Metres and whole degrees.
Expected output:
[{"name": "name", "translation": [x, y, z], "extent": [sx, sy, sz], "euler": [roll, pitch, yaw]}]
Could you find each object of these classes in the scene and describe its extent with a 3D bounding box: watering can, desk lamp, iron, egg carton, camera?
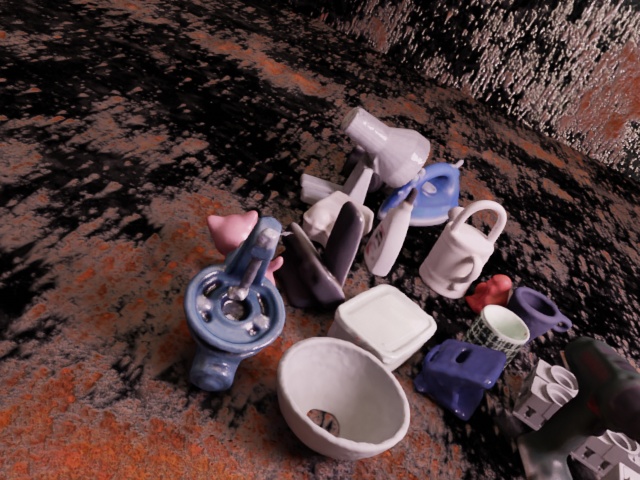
[{"name": "watering can", "translation": [0.271, 0.002, 1.080], "extent": [0.101, 0.194, 0.172], "euler": [4, 36, -34]}, {"name": "desk lamp", "translation": [0.090, -0.152, 1.163], "extent": [0.204, 0.213, 0.118], "euler": [17, 30, -16]}, {"name": "iron", "translation": [0.236, -0.117, 1.298], "extent": [0.118, 0.141, 0.259], "euler": [42, 33, 26]}, {"name": "egg carton", "translation": [0.035, -0.033, 1.076], "extent": [0.107, 0.069, 0.151], "euler": [33, 30, 11]}, {"name": "camera", "translation": [0.121, -0.170, 1.332], "extent": [0.143, 0.101, 0.137], "euler": [35, 30, 14]}]

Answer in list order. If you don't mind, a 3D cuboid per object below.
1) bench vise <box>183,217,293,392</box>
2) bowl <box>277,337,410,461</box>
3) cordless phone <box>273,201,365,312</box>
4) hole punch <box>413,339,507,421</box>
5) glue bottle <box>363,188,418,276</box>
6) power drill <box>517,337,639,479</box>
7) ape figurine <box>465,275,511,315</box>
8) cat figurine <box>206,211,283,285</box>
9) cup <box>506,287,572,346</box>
[{"name": "bench vise", "translation": [-0.102, 0.042, 0.690], "extent": [0.122, 0.219, 0.207], "euler": [10, 33, -26]}, {"name": "bowl", "translation": [0.018, 0.199, 0.683], "extent": [0.168, 0.074, 0.167], "euler": [20, 30, -12]}, {"name": "cordless phone", "translation": [0.008, 0.003, 0.877], "extent": [0.094, 0.185, 0.147], "euler": [2, 38, -37]}, {"name": "hole punch", "translation": [0.204, 0.189, 0.833], "extent": [0.101, 0.091, 0.109], "euler": [36, 30, 16]}, {"name": "glue bottle", "translation": [0.131, -0.021, 1.027], "extent": [0.037, 0.173, 0.078], "euler": [14, 32, -21]}, {"name": "power drill", "translation": [0.351, 0.243, 0.743], "extent": [0.076, 0.208, 0.229], "euler": [21, 29, -9]}, {"name": "ape figurine", "translation": [0.321, 0.102, 1.065], "extent": [0.076, 0.092, 0.078], "euler": [33, 30, 12]}, {"name": "cat figurine", "translation": [-0.110, 0.016, 0.831], "extent": [0.127, 0.117, 0.067], "euler": [34, 30, 13]}, {"name": "cup", "translation": [0.378, 0.151, 1.028], "extent": [0.118, 0.095, 0.092], "euler": [26, 29, 0]}]
